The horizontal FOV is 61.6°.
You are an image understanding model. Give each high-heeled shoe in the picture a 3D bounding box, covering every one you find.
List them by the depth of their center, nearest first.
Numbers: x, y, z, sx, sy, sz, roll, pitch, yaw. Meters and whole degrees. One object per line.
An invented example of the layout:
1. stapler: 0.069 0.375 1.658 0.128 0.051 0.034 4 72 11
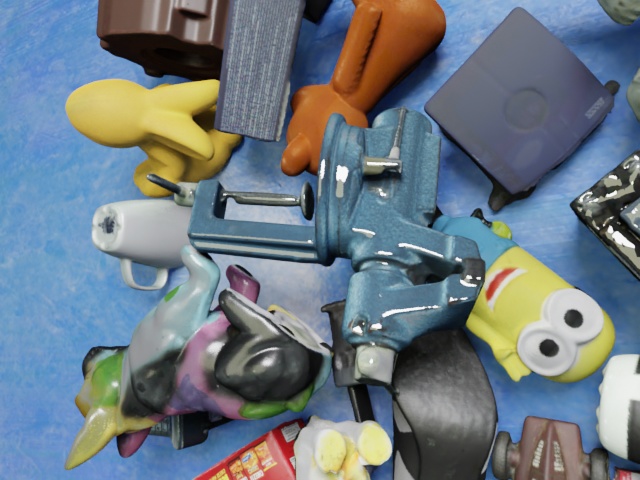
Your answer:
1. high-heeled shoe: 0.100 0.188 0.478 0.086 0.145 0.249 5 58 5

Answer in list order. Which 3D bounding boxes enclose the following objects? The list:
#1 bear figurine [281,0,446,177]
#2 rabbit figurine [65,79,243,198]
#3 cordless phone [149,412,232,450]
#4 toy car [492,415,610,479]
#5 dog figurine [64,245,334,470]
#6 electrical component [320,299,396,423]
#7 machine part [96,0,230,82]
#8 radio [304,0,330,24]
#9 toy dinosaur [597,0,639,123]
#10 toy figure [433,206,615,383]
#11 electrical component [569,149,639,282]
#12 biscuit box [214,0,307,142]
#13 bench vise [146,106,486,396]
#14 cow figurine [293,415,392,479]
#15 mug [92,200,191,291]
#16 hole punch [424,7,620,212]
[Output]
1. bear figurine: 0.022 -0.153 0.503 0.196 0.120 0.132 -51 63 21
2. rabbit figurine: -0.173 -0.114 0.567 0.163 0.173 0.121 4 84 32
3. cordless phone: -0.186 0.151 0.605 0.184 0.088 0.146 -8 82 31
4. toy car: 0.179 0.245 0.423 0.089 0.053 0.202 3 88 31
5. dog figurine: -0.118 0.128 0.467 0.192 0.108 0.219 40 95 23
6. electrical component: 0.044 0.111 0.490 0.048 0.074 0.119 -19 73 25
7. machine part: -0.140 -0.209 0.561 0.180 0.179 0.056 9 91 28
8. radio: -0.081 -0.306 0.503 0.131 0.229 0.073 38 100 28
9. toy dinosaur: 0.307 -0.140 0.325 0.192 0.131 0.405 -39 69 -12
10. toy figure: 0.150 0.037 0.439 0.180 0.089 0.082 41 122 33
11. electrical component: 0.234 0.002 0.367 0.058 0.134 0.115 -45 70 18
12. biscuit box: -0.045 -0.190 0.461 0.063 0.059 0.202 10 123 -9
13. bench vise: -0.002 -0.005 0.412 0.241 0.128 0.223 6 75 9
14. cow figurine: 0.018 0.231 0.438 0.098 0.068 0.167 -26 70 62
15. mug: -0.205 0.002 0.610 0.081 0.107 0.109 9 88 29
16. hole punch: 0.161 -0.108 0.441 0.142 0.092 0.116 -46 71 13
